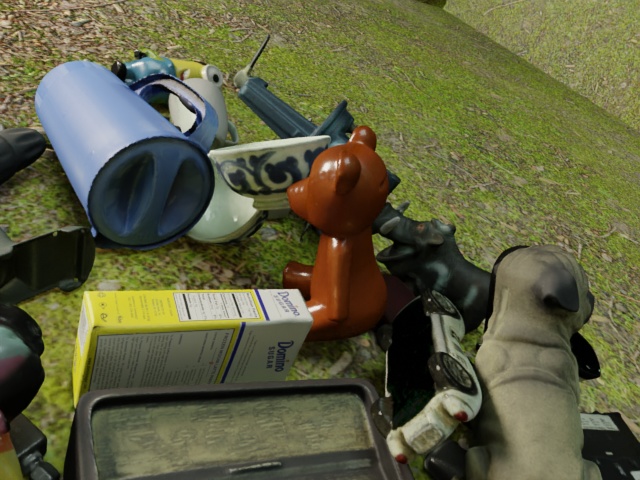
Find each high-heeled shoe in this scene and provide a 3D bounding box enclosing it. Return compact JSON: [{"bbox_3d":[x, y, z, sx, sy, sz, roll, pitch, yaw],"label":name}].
[{"bbox_3d":[0.243,0.088,0.551,0.145,0.248,0.086,8,60,13],"label":"high-heeled shoe"}]

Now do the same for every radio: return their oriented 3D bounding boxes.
[{"bbox_3d":[-0.048,0.171,0.370,0.229,0.073,0.131,4,38,-27],"label":"radio"}]

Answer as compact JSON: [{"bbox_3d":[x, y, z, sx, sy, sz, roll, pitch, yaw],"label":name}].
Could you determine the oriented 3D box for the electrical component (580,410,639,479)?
[{"bbox_3d":[0.261,0.227,0.500,0.115,0.058,0.134,9,36,-18],"label":"electrical component"}]

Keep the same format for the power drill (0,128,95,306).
[{"bbox_3d":[-0.304,-0.030,0.492,0.207,0.086,0.232,38,37,14],"label":"power drill"}]

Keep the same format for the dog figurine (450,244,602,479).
[{"bbox_3d":[0.159,0.109,0.398,0.121,0.190,0.172,0,15,4],"label":"dog figurine"}]

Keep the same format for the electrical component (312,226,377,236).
[{"bbox_3d":[0.028,-0.033,0.732,0.119,0.047,0.075,41,37,24],"label":"electrical component"}]

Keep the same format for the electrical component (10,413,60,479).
[{"bbox_3d":[-0.220,0.142,0.352,0.094,0.021,0.063,33,34,13],"label":"electrical component"}]

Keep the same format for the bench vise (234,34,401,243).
[{"bbox_3d":[-0.016,-0.128,0.672,0.240,0.129,0.224,40,25,-5],"label":"bench vise"}]

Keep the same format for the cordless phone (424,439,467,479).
[{"bbox_3d":[0.141,0.235,0.413,0.146,0.088,0.184,-14,37,-43],"label":"cordless phone"}]

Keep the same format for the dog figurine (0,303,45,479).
[{"bbox_3d":[-0.273,0.089,0.295,0.219,0.108,0.191,23,38,9],"label":"dog figurine"}]

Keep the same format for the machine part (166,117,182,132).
[{"bbox_3d":[-0.200,-0.125,0.706,0.039,0.084,0.139,-20,40,-17],"label":"machine part"}]

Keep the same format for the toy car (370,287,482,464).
[{"bbox_3d":[0.087,0.103,0.447,0.056,0.073,0.202,43,19,-8],"label":"toy car"}]

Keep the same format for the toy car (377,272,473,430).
[{"bbox_3d":[0.110,0.114,0.569,0.089,0.053,0.202,-18,51,-27],"label":"toy car"}]

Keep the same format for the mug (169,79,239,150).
[{"bbox_3d":[-0.165,-0.163,0.781,0.109,0.081,0.107,33,31,-43],"label":"mug"}]

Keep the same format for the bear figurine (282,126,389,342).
[{"bbox_3d":[0.003,-0.002,0.508,0.132,0.195,0.120,-1,31,16],"label":"bear figurine"}]

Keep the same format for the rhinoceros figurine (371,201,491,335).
[{"bbox_3d":[0.137,0.031,0.653,0.190,0.112,0.073,38,37,7],"label":"rhinoceros figurine"}]

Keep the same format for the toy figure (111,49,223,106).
[{"bbox_3d":[-0.237,-0.253,0.851,0.180,0.082,0.089,-7,46,-36],"label":"toy figure"}]
